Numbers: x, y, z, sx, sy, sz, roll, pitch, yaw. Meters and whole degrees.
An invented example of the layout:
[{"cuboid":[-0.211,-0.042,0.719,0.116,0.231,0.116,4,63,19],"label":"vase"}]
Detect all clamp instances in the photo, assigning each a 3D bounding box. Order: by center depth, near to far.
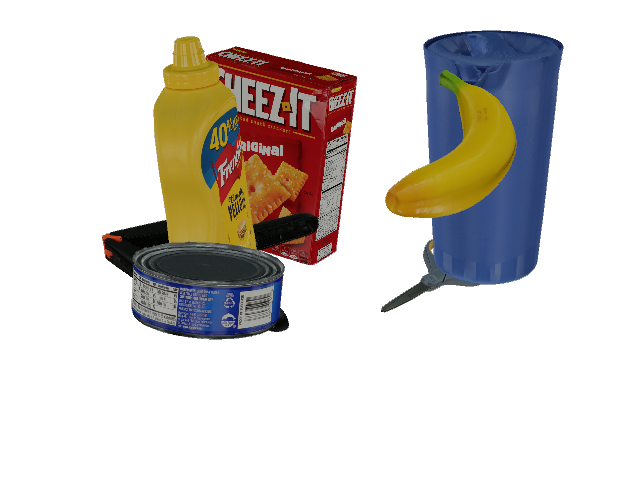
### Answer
[{"cuboid":[-0.111,0.024,1.033,0.210,0.036,0.164,3,38,3],"label":"clamp"}]

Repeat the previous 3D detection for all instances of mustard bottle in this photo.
[{"cuboid":[-0.089,-0.059,0.812,0.058,0.192,0.096,3,24,19],"label":"mustard bottle"}]

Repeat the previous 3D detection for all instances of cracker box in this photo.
[{"cuboid":[-0.056,-0.095,1.211,0.164,0.214,0.072,18,26,24],"label":"cracker box"}]

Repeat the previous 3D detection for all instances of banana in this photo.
[{"cuboid":[0.097,-0.059,0.728,0.070,0.037,0.197,13,33,10],"label":"banana"}]

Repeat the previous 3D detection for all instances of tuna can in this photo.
[{"cuboid":[-0.064,0.027,0.606,0.086,0.034,0.086,5,13,-1],"label":"tuna can"}]

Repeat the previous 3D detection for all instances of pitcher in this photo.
[{"cuboid":[0.174,-0.088,1.082,0.149,0.243,0.145,-10,25,-19],"label":"pitcher"}]

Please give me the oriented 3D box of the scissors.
[{"cuboid":[0.121,0.037,1.262,0.201,0.016,0.096,-11,40,-36],"label":"scissors"}]
